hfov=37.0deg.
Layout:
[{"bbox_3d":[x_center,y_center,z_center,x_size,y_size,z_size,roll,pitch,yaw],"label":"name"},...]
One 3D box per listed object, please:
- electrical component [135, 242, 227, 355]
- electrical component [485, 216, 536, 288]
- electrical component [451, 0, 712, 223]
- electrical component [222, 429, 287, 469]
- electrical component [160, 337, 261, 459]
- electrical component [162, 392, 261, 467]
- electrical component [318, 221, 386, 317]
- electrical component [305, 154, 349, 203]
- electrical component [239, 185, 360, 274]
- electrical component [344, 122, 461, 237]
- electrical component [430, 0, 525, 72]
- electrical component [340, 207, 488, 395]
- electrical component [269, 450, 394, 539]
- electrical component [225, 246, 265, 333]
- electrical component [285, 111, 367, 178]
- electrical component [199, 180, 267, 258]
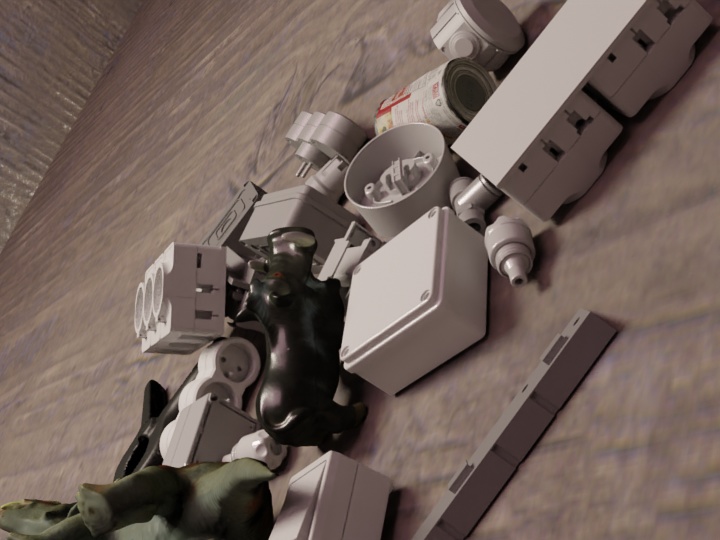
[{"bbox_3d":[-0.187,0.032,1.106,0.150,0.062,0.089,151,122,-65],"label":"electrical component"},{"bbox_3d":[0.110,-0.011,0.778,0.035,0.035,0.061,-43,29,26],"label":"electrical component"},{"bbox_3d":[0.164,-0.134,0.805,0.186,0.060,0.105,-51,24,9],"label":"electrical component"},{"bbox_3d":[-0.094,0.159,0.930,0.061,0.035,0.035,-22,39,35],"label":"electrical component"},{"bbox_3d":[-0.154,0.133,1.064,0.074,0.052,0.138,-20,41,57],"label":"electrical component"},{"bbox_3d":[-0.137,0.161,0.984,0.061,0.062,0.096,-32,33,42],"label":"electrical component"},{"bbox_3d":[0.000,0.000,0.963,0.064,0.042,0.081,-6,54,56],"label":"electrical component"},{"bbox_3d":[-0.029,-0.095,1.143,0.046,0.040,0.040,-46,25,8],"label":"electrical component"},{"bbox_3d":[-0.061,-0.039,1.083,0.113,0.078,0.057,-5,57,60],"label":"electrical component"},{"bbox_3d":[0.039,-0.077,0.943,0.099,0.064,0.099,-27,26,14],"label":"electrical component"},{"bbox_3d":[0.109,-0.221,0.999,0.051,0.080,0.080,-44,25,36],"label":"electrical component"},{"bbox_3d":[0.043,0.024,0.831,0.109,0.056,0.108,-37,29,35],"label":"electrical component"},{"bbox_3d":[-0.023,0.171,0.747,0.062,0.061,0.096,-42,26,45],"label":"electrical component"},{"bbox_3d":[-0.114,0.022,1.111,0.121,0.079,0.063,32,103,66],"label":"electrical component"},{"bbox_3d":[-0.049,-0.135,1.215,0.073,0.052,0.138,-58,23,-6],"label":"electrical component"},{"bbox_3d":[-0.133,-0.037,1.240,0.113,0.057,0.078,-52,24,7],"label":"electrical component"}]
